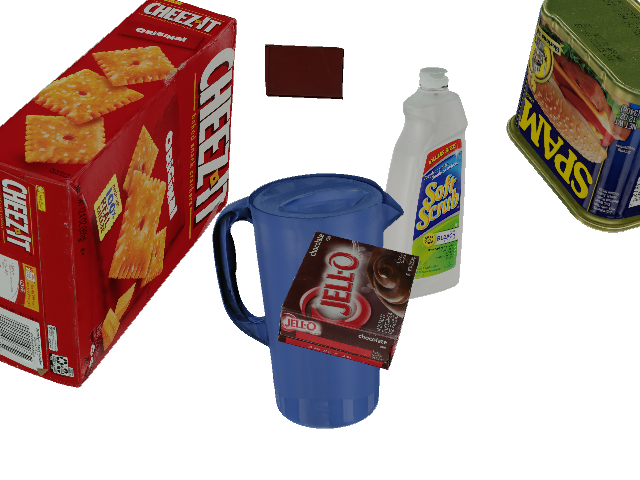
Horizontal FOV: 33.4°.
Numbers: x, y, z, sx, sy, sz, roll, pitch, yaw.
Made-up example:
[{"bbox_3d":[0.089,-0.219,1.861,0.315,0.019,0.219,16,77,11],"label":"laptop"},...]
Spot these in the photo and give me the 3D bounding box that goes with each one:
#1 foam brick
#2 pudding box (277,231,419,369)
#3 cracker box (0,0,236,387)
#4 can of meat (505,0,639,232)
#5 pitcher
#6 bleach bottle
[{"bbox_3d":[-0.017,-0.171,1.085,0.078,0.051,0.053,1,12,-6],"label":"foam brick"},{"bbox_3d":[0.023,0.045,0.840,0.090,0.039,0.113,14,33,6],"label":"pudding box"},{"bbox_3d":[-0.128,-0.036,0.685,0.072,0.164,0.213,19,41,13],"label":"cracker box"},{"bbox_3d":[0.145,-0.070,0.546,0.057,0.084,0.102,-14,47,-18],"label":"can of meat"},{"bbox_3d":[-0.009,0.061,1.075,0.144,0.243,0.149,-20,27,-37],"label":"pitcher"},{"bbox_3d":[0.113,-0.065,1.187,0.102,0.251,0.068,-12,25,-29],"label":"bleach bottle"}]
